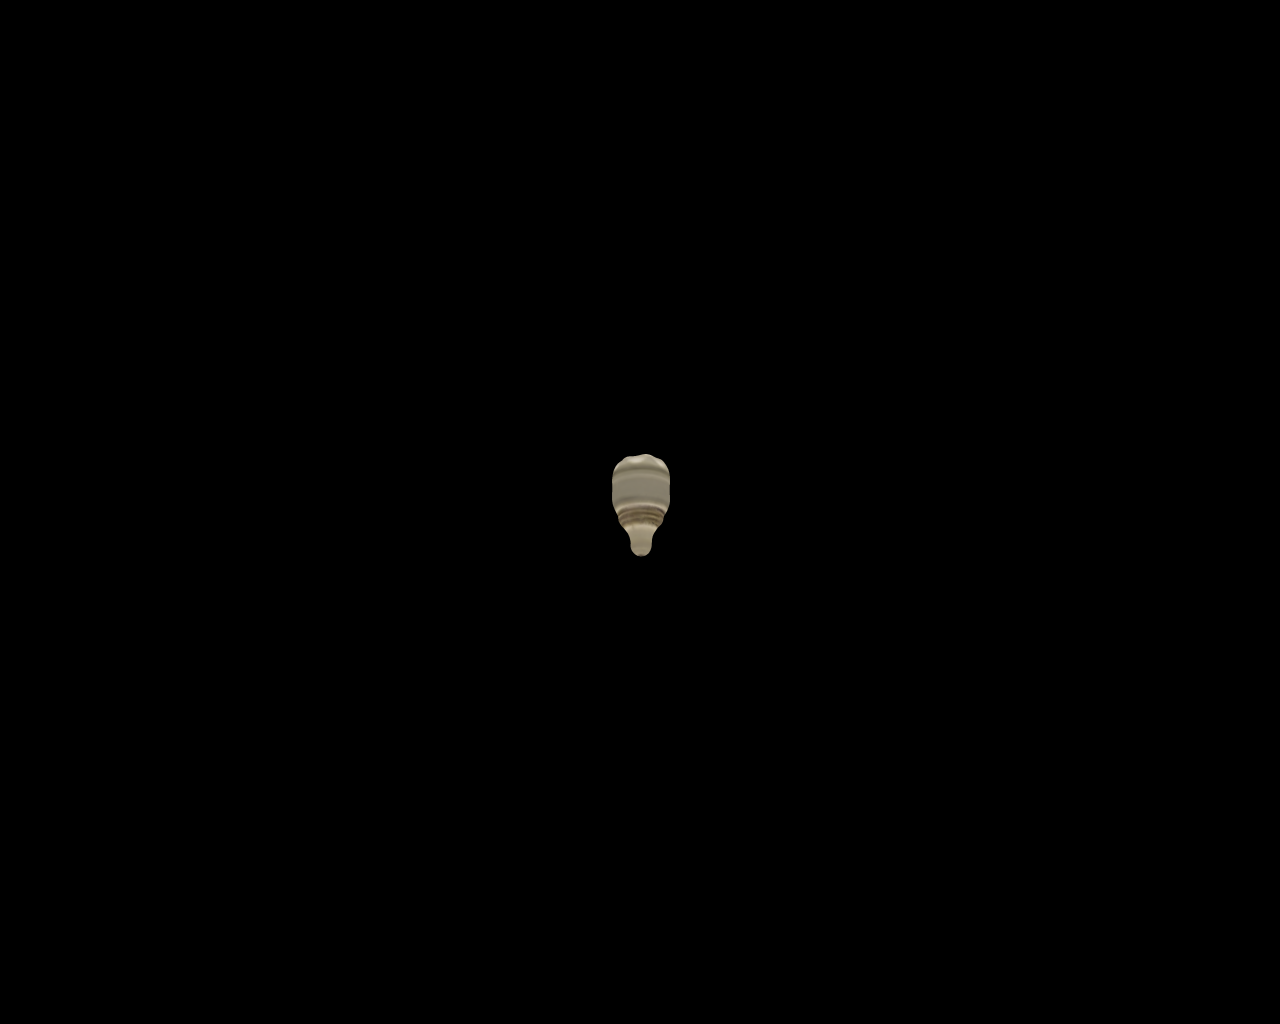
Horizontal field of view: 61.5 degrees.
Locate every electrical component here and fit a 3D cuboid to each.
[{"bbox_3d":[0.001,-0.003,0.650,0.035,0.061,0.035,0,-18,0],"label":"electrical component"}]
